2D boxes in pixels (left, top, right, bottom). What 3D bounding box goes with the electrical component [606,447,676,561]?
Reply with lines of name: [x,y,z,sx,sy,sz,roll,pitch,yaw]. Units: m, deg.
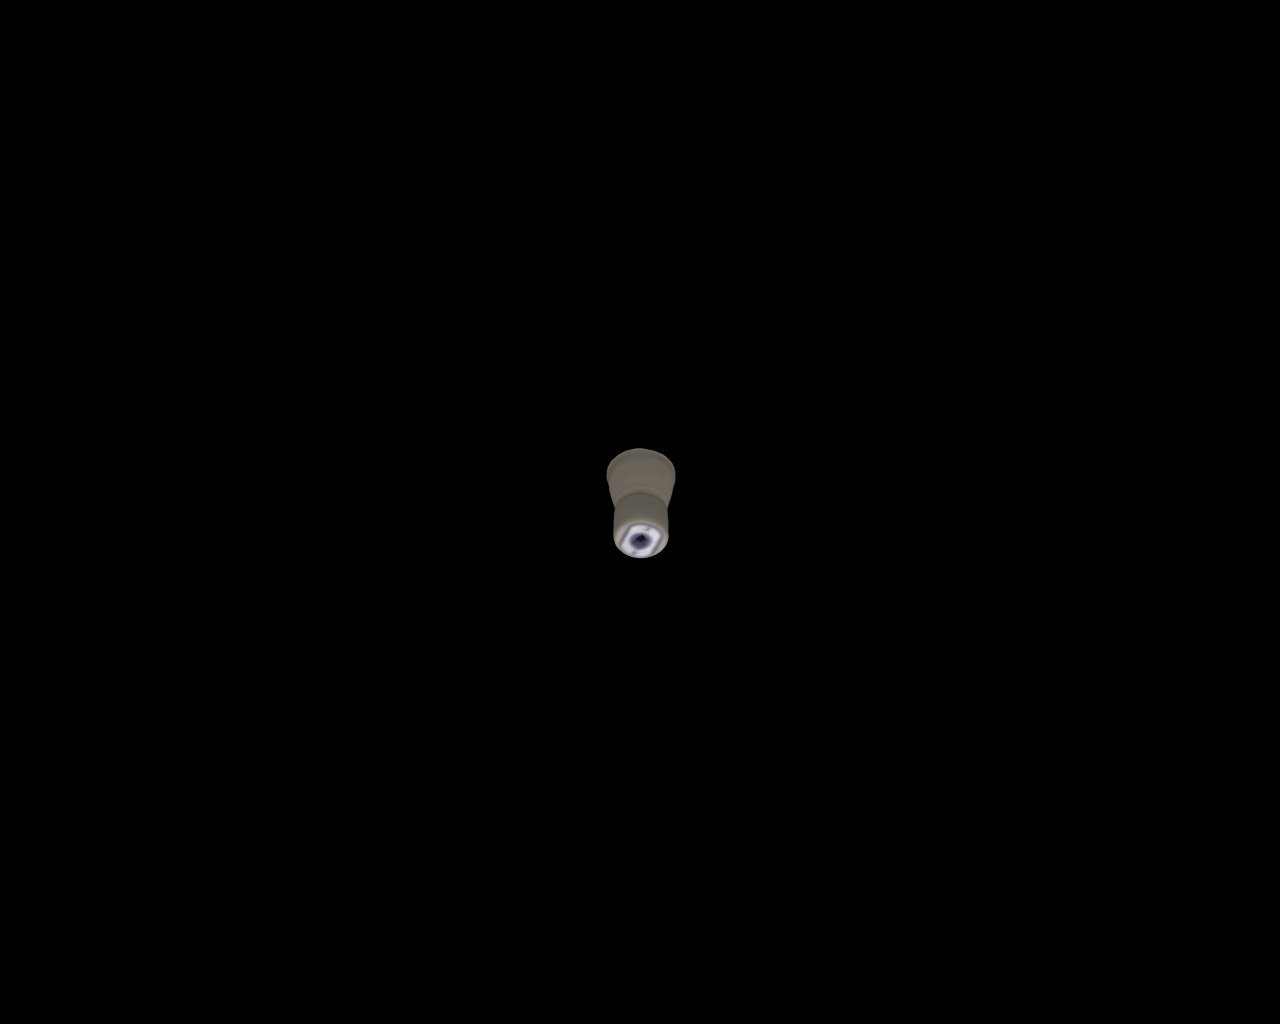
electrical component: [0.001,-0.003,0.650,0.044,0.044,0.065,0,41,0]
